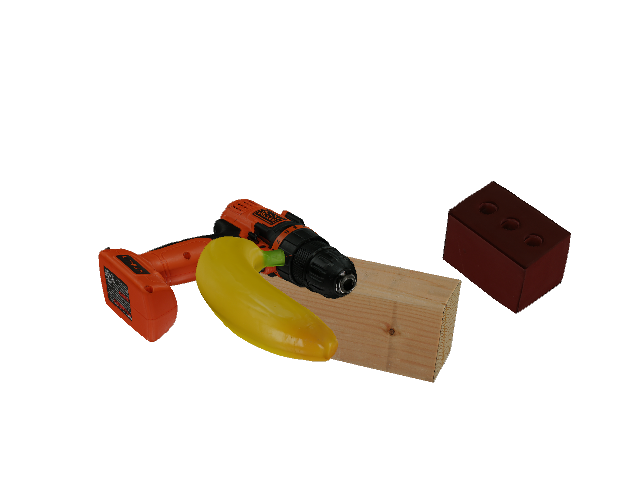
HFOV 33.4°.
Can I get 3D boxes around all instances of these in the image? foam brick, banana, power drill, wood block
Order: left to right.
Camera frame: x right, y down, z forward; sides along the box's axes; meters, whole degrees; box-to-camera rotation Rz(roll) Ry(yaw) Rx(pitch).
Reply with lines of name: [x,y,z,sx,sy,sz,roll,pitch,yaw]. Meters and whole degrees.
power drill: [-0.084,0.027,0.937,0.187,0.057,0.185,-18,27,-31]
banana: [-0.041,0.029,0.666,0.069,0.037,0.198,-3,17,-10]
wood block: [0.039,0.077,1.168,0.206,0.091,0.090,12,22,16]
foam brick: [0.137,0.005,0.790,0.052,0.051,0.078,-32,54,-29]
